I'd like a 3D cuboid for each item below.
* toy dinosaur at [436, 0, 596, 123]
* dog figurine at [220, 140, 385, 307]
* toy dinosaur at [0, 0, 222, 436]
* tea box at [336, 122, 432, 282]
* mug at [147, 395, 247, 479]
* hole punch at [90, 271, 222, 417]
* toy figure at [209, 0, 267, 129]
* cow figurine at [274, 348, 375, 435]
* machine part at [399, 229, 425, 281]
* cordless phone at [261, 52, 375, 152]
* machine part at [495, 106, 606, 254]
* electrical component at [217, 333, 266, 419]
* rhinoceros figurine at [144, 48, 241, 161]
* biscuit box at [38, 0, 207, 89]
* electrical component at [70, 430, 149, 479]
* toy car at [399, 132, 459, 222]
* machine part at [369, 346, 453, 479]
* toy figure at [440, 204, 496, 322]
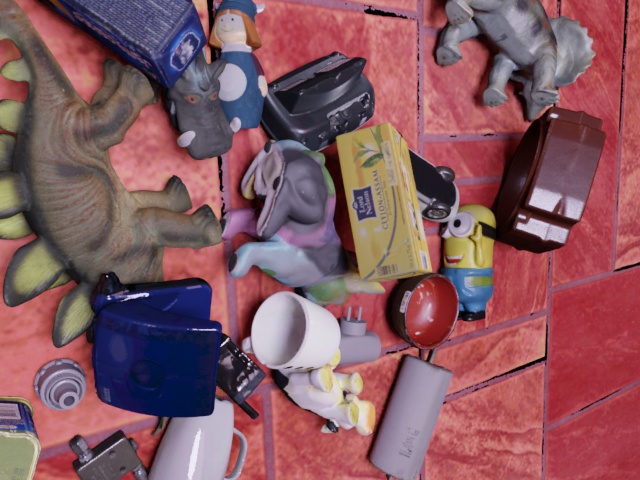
[{"bbox_3d":[0.269,-0.325,0.797,0.404,0.131,0.192,38,63,-27],"label":"toy dinosaur"},{"bbox_3d":[-0.001,-0.002,0.646,0.219,0.109,0.191,20,111,-36],"label":"dog figurine"},{"bbox_3d":[-0.208,-0.003,0.526,0.198,0.105,0.470,-31,117,-19],"label":"toy dinosaur"},{"bbox_3d":[0.076,-0.039,0.627,0.098,0.068,0.169,17,61,-68],"label":"tea box"},{"bbox_3d":[-0.130,0.234,0.620,0.109,0.081,0.107,21,76,-29],"label":"mug"},{"bbox_3d":[-0.151,0.105,0.502,0.116,0.092,0.142,-4,122,-26],"label":"hole punch"},{"bbox_3d":[-0.091,-0.201,0.596,0.064,0.058,0.154,-4,101,-15],"label":"toy figure"},{"bbox_3d":[0.006,0.207,0.706,0.167,0.098,0.068,56,35,-34],"label":"cow figurine"},{"bbox_3d":[0.108,-0.006,0.769,0.084,0.039,0.138,-47,127,-14],"label":"machine part"},{"bbox_3d":[0.011,-0.127,0.678,0.146,0.089,0.184,-35,125,-27],"label":"cordless phone"},{"bbox_3d":[0.341,-0.087,0.824,0.087,0.201,0.201,17,86,6],"label":"machine part"},{"bbox_3d":[-0.101,0.156,0.631,0.048,0.075,0.119,-48,115,-18],"label":"electrical component"},{"bbox_3d":[-0.136,-0.175,0.541,0.073,0.112,0.190,-21,100,-33],"label":"rhinoceros figurine"},{"bbox_3d":[-0.197,-0.216,0.461,0.203,0.059,0.063,35,83,3],"label":"biscuit box"},{"bbox_3d":[-0.230,0.241,0.587,0.063,0.021,0.093,-34,113,-26],"label":"electrical component"},{"bbox_3d":[0.127,-0.088,0.759,0.201,0.056,0.073,25,65,-33],"label":"toy car"},{"bbox_3d":[0.136,0.263,0.803,0.079,0.079,0.243,27,82,-34],"label":"machine part"},{"bbox_3d":[0.231,0.034,0.836,0.089,0.082,0.180,-6,93,-52],"label":"toy figure"}]
